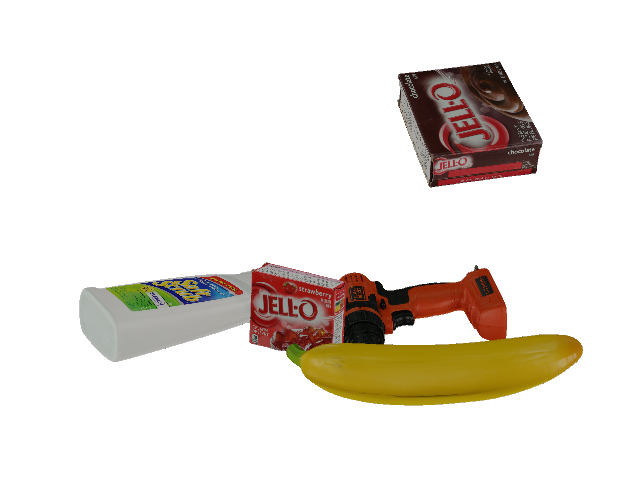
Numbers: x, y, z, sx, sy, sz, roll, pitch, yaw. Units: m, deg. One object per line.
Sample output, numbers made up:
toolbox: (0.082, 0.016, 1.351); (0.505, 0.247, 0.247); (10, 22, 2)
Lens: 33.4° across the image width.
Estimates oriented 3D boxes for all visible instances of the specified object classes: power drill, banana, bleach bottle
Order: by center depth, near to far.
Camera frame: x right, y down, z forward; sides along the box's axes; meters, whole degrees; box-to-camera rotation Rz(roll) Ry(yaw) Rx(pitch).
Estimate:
banana: (0.072, 0.079, 0.689); (0.198, 0.037, 0.069); (0, 26, 5)
power drill: (0.112, 0.086, 1.208); (0.187, 0.057, 0.184); (-3, 27, -2)
bleach bottle: (-0.155, 0.077, 1.291); (0.250, 0.068, 0.103); (-12, 31, -34)

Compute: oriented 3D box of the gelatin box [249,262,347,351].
gelatin box: (-0.022, 0.066, 0.974); (0.089, 0.073, 0.030); (13, 20, 26)

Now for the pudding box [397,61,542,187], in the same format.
pudding box: (0.118, -0.095, 0.865); (0.090, 0.039, 0.113); (-7, 43, -8)
